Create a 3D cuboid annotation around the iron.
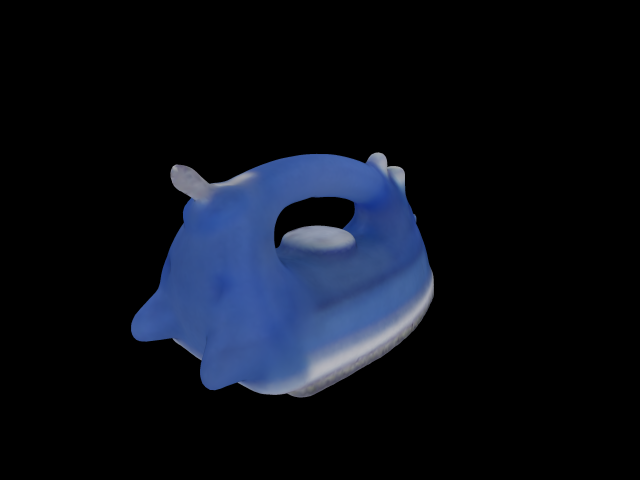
[{"bbox_3d":[0.004,0.001,0.400,0.118,0.141,0.259,18,26,41],"label":"iron"}]
